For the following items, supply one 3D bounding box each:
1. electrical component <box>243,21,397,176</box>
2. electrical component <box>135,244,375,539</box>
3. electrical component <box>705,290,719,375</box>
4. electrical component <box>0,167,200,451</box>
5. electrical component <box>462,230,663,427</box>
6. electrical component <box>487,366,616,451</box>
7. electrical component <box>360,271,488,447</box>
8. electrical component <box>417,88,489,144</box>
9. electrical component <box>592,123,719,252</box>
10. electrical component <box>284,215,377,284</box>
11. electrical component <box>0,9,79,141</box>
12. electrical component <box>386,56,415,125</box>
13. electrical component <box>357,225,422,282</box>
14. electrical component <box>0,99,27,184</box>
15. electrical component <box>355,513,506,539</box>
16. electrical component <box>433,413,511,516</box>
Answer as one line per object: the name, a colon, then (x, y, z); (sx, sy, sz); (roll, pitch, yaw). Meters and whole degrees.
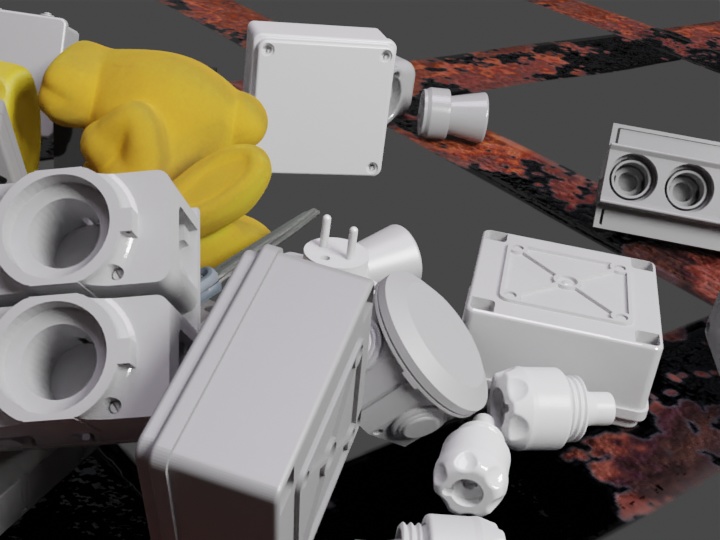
electrical component: (-0.035, -0.131, 0.831); (0.109, 0.108, 0.056); (0, 26, -14)
electrical component: (-0.038, 0.066, 0.432); (0.056, 0.108, 0.108); (16, 50, 10)
electrical component: (0.246, 0.038, 0.620); (0.057, 0.078, 0.113); (12, 28, 1)
electrical component: (-0.167, 0.021, 0.459); (0.186, 0.060, 0.105); (-5, 72, 5)
electrical component: (0.114, 0.030, 0.622); (0.109, 0.056, 0.108); (12, 28, 7)
electrical component: (0.100, 0.072, 0.556); (0.062, 0.043, 0.043); (2, 29, -13)
electrical component: (0.023, 0.045, 0.539); (0.080, 0.051, 0.080); (43, 26, -26)
electrical component: (0.080, -0.134, 0.934); (0.055, 0.045, 0.045); (5, 28, -5)
electrical component: (0.241, -0.058, 0.805); (0.121, 0.078, 0.063); (11, -1, 6)
electrical component: (-0.015, 0.008, 0.606); (0.077, 0.079, 0.043); (25, 32, 29)
electrical component: (-0.263, -0.148, 0.812); (0.100, 0.099, 0.048); (8, 4, 0)
electrical component: (0.000, -0.162, 0.954); (0.095, 0.053, 0.059); (-16, 36, -37)
electrical component: (0.000, 0.000, 0.667); (0.065, 0.044, 0.044); (-16, 36, -29)
electrical component: (-0.225, -0.063, 0.642); (0.047, 0.083, 0.075); (-11, 38, -6)
electrical component: (0.027, 0.122, 0.443); (0.062, 0.043, 0.043); (5, 28, -4)
electrical component: (0.056, 0.090, 0.520); (0.035, 0.035, 0.061); (13, 26, 9)
